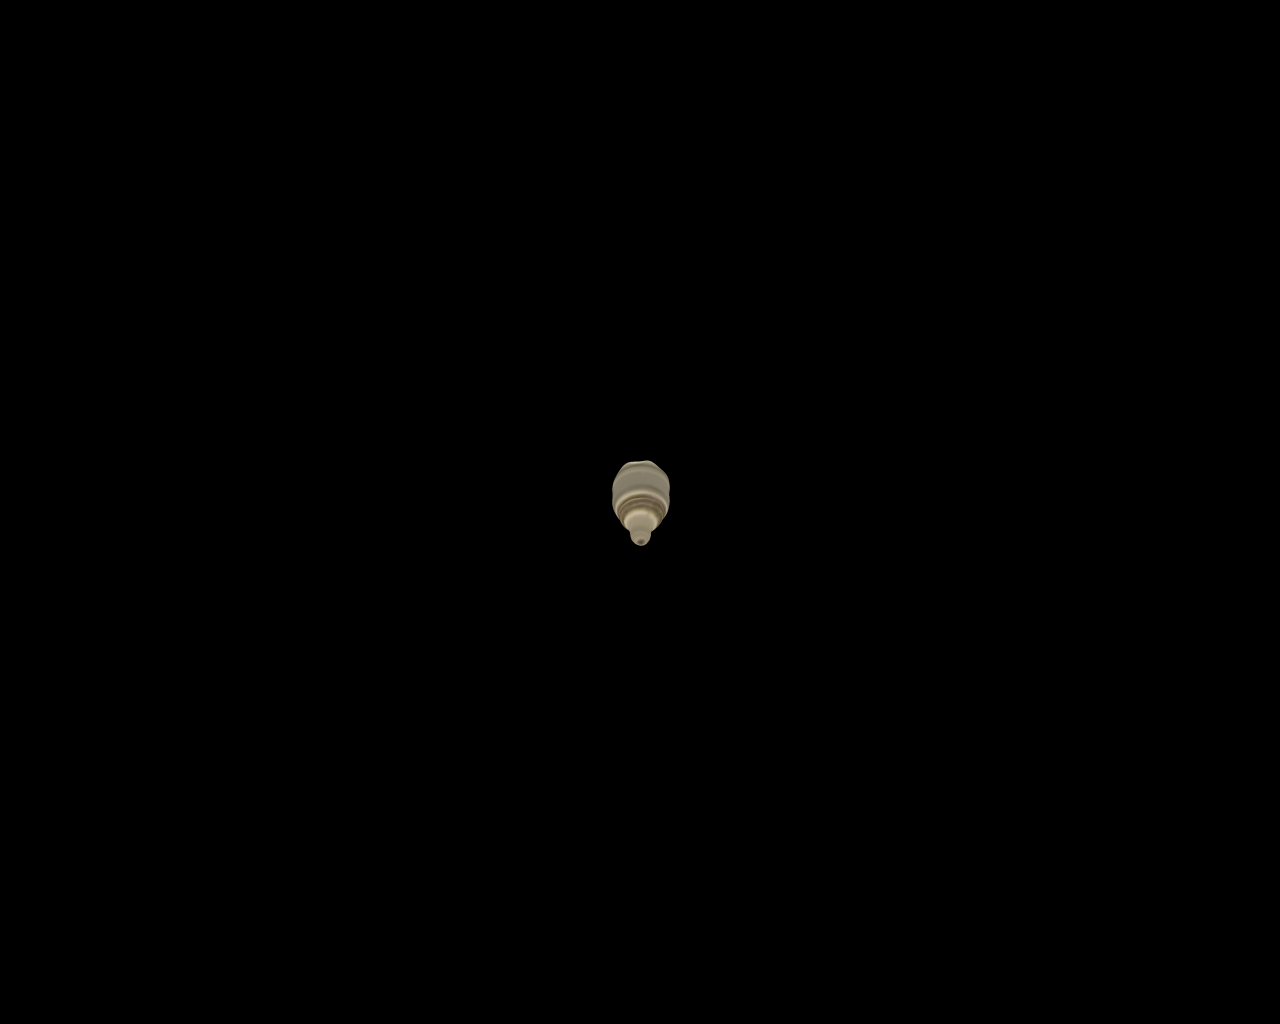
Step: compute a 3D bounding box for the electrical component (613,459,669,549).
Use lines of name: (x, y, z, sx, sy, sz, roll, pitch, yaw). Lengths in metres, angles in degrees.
electrical component: (0.001, -0.003, 0.650, 0.035, 0.035, 0.061, 0, 42, 0)
